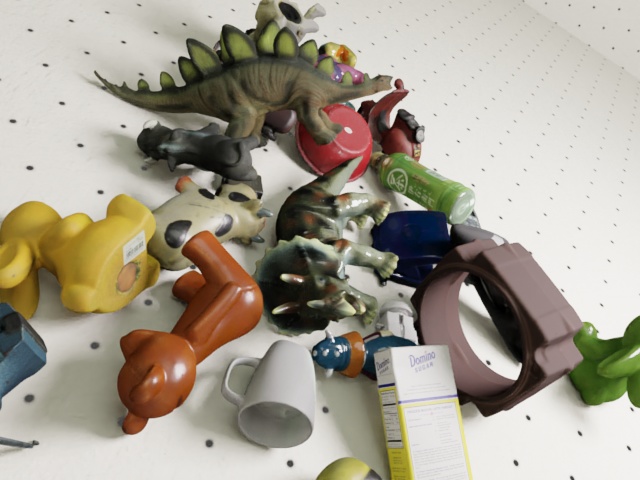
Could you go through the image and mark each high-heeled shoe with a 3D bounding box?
[{"bbox_3d":[0.263,0.086,0.816,0.248,0.086,0.145,32,56,-32],"label":"high-heeled shoe"}]

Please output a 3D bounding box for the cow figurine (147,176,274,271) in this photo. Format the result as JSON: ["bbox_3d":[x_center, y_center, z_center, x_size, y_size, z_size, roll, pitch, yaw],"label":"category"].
[{"bbox_3d":[-0.151,-0.024,0.724,0.127,0.085,0.195,34,40,11],"label":"cow figurine"}]

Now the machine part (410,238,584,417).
[{"bbox_3d":[0.223,0.116,0.719,0.087,0.201,0.201,-10,57,-34],"label":"machine part"}]

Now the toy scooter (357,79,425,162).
[{"bbox_3d":[0.148,-0.230,1.049,0.075,0.135,0.184,-14,60,-40],"label":"toy scooter"}]

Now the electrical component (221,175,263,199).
[{"bbox_3d":[-0.123,-0.086,0.842,0.063,0.021,0.094,7,49,-24],"label":"electrical component"}]

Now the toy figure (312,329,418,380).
[{"bbox_3d":[0.057,0.151,0.698,0.154,0.057,0.064,8,49,-21],"label":"toy figure"}]

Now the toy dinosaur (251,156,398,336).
[{"bbox_3d":[0.000,-0.010,0.781,0.192,0.131,0.405,15,39,-19],"label":"toy dinosaur"}]

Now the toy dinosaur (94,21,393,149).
[{"bbox_3d":[-0.121,-0.234,0.851,0.472,0.198,0.105,-7,19,6],"label":"toy dinosaur"}]

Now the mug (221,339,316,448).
[{"bbox_3d":[-0.055,0.165,0.613,0.110,0.080,0.107,19,33,-4],"label":"mug"}]

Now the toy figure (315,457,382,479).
[{"bbox_3d":[0.069,0.301,0.550,0.180,0.082,0.089,31,31,6],"label":"toy figure"}]

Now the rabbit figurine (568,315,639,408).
[{"bbox_3d":[0.465,0.173,0.829,0.121,0.170,0.159,39,42,9],"label":"rabbit figurine"}]

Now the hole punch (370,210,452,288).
[{"bbox_3d":[0.147,0.008,0.864,0.116,0.092,0.142,14,49,-13],"label":"hole punch"}]

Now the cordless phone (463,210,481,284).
[{"bbox_3d":[0.293,-0.006,0.965,0.146,0.088,0.184,18,40,-15],"label":"cordless phone"}]

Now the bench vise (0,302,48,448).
[{"bbox_3d":[-0.373,0.111,0.453,0.241,0.128,0.223,-27,76,-21],"label":"bench vise"}]

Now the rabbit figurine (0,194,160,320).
[{"bbox_3d":[-0.290,0.019,0.604,0.173,0.121,0.162,26,50,14],"label":"rabbit figurine"}]

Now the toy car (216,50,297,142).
[{"bbox_3d":[-0.131,-0.255,0.950,0.202,0.089,0.053,32,3,3],"label":"toy car"}]

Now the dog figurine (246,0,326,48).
[{"bbox_3d":[-0.099,-0.372,1.004,0.121,0.190,0.172,48,39,-6],"label":"dog figurine"}]

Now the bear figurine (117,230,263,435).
[{"bbox_3d":[-0.157,0.099,0.584,0.132,0.120,0.196,40,48,14],"label":"bear figurine"}]

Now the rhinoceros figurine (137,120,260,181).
[{"bbox_3d":[-0.178,-0.128,0.783,0.191,0.073,0.112,17,26,23],"label":"rhinoceros figurine"}]

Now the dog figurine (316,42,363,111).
[{"bbox_3d":[-0.028,-0.316,1.052,0.219,0.108,0.192,-3,53,-29],"label":"dog figurine"}]
